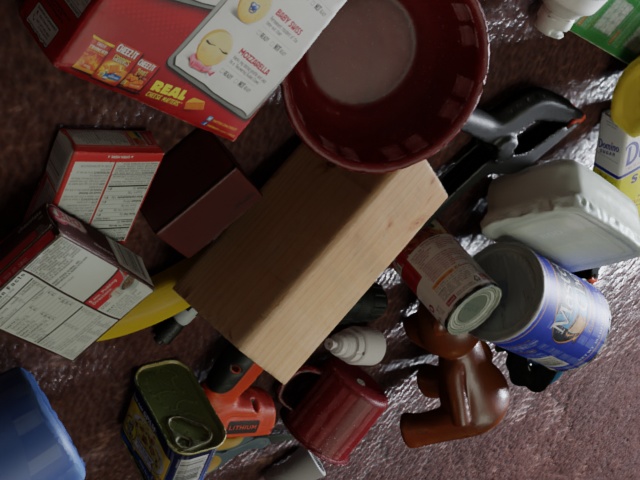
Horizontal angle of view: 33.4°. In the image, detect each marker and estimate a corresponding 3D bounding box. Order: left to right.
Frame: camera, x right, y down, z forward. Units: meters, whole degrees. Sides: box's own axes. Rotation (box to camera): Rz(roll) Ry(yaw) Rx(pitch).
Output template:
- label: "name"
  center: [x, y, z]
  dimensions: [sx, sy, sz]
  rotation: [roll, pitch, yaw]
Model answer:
- label: "marker"
  center: [-0.100, 0.047, 0.921]
  dimensions: [0.121, 0.020, 0.020]
  rotation: [-45, 146, 9]

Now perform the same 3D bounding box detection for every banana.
- label: "banana"
  center: [-0.146, 0.043, 0.857]
  dimensions: [0.197, 0.037, 0.070]
  rotation: [-14, 139, -33]

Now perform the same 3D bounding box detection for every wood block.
- label: "wood block"
  center: [-0.006, 0.001, 0.858]
  dimensions: [0.206, 0.091, 0.090]
  rotation: [-49, 146, -4]

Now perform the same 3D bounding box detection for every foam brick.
- label: "foam brick"
  center: [-0.093, -0.035, 0.802]
  dimensions: [0.078, 0.051, 0.053]
  rotation: [-40, 149, 1]

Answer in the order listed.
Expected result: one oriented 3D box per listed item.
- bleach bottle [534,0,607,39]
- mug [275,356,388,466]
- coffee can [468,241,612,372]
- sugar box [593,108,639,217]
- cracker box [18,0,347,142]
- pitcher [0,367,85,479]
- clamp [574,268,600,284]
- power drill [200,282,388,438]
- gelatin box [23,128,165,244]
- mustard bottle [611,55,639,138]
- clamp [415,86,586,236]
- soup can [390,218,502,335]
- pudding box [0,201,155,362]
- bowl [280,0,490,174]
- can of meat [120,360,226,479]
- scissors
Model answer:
- label: "bleach bottle"
  center: [0.232, -0.268, 0.826]
  dimensions: [0.102, 0.068, 0.251]
  rotation: [-7, 138, -38]
- label: "mug"
  center: [0.008, 0.171, 1.122]
  dimensions: [0.117, 0.093, 0.081]
  rotation: [34, 102, -18]
- label: "coffee can"
  center: [0.219, 0.070, 1.093]
  dimensions: [0.140, 0.103, 0.103]
  rotation: [24, 112, -44]
- label: "sugar box"
  center: [0.338, -0.066, 1.149]
  dimensions: [0.093, 0.048, 0.176]
  rotation: [-21, 132, -25]
- label: "cracker box"
  center: [-0.056, -0.179, 0.650]
  dimensions: [0.214, 0.072, 0.163]
  rotation: [-50, 145, 16]
- label: "pitcher"
  center: [-0.307, 0.209, 0.825]
  dimensions: [0.242, 0.145, 0.149]
  rotation: [-31, -177, -17]
- label: "clamp"
  center: [0.271, 0.023, 1.229]
  dimensions: [0.120, 0.039, 0.171]
  rotation: [-37, 140, 8]
- label: "power drill"
  center: [-0.038, 0.104, 1.017]
  dimensions: [0.184, 0.057, 0.188]
  rotation: [9, 122, -44]
- label: "gelatin box"
  center: [-0.161, -0.037, 0.756]
  dimensions: [0.073, 0.030, 0.089]
  rotation: [-3, 135, -42]
- label: "mustard bottle"
  center: [0.377, -0.174, 1.065]
  dimensions: [0.191, 0.058, 0.096]
  rotation: [-28, 151, -29]
- label: "clamp"
  center: [0.156, -0.083, 0.994]
  dimensions: [0.209, 0.036, 0.165]
  rotation: [-16, 141, -30]
- label: "soup can"
  center: [0.121, 0.034, 1.041]
  dimensions: [0.068, 0.102, 0.068]
  rotation: [-25, 144, -20]
- label: "pudding box"
  center: [-0.184, 0.032, 0.754]
  dimensions: [0.090, 0.039, 0.113]
  rotation: [-40, 143, 8]
- label: "bowl"
  center: [0.040, -0.133, 0.779]
  dimensions: [0.162, 0.055, 0.162]
  rotation: [-8, 116, -17]
- label: "can of meat"
  center: [-0.136, 0.175, 0.966]
  dimensions: [0.057, 0.102, 0.084]
  rotation: [-9, 139, -35]
- label: "scissors"
  center: [-0.083, 0.229, 1.157]
  dimensions: [0.096, 0.016, 0.201]
  rotation: [-45, 146, 13]
